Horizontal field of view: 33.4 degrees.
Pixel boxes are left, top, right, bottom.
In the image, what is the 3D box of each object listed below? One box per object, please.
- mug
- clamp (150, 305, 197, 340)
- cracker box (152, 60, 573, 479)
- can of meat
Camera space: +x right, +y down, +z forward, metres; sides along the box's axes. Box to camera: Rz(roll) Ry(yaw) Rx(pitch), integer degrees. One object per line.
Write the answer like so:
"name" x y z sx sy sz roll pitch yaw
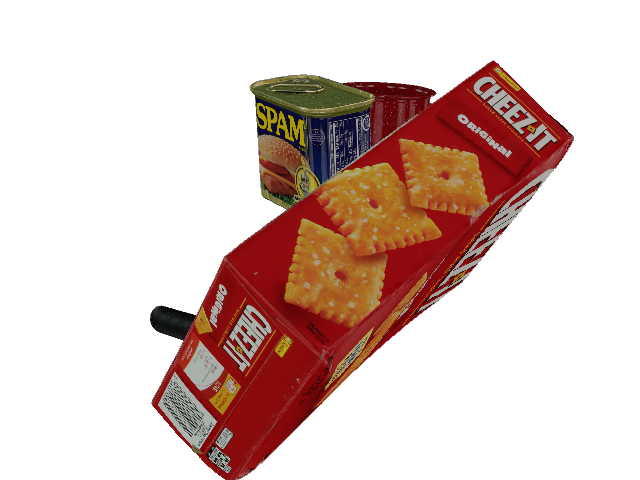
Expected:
"mug" 0.070 -0.100 0.987 0.117 0.081 0.093 2 15 -3
"clamp" -0.062 0.085 0.978 0.120 0.039 0.172 -27 41 -35
"cracker box" 0.023 0.019 0.571 0.213 0.072 0.164 -37 -13 -36
"can of meat" -0.006 -0.066 0.759 0.057 0.084 0.102 -15 25 -28
